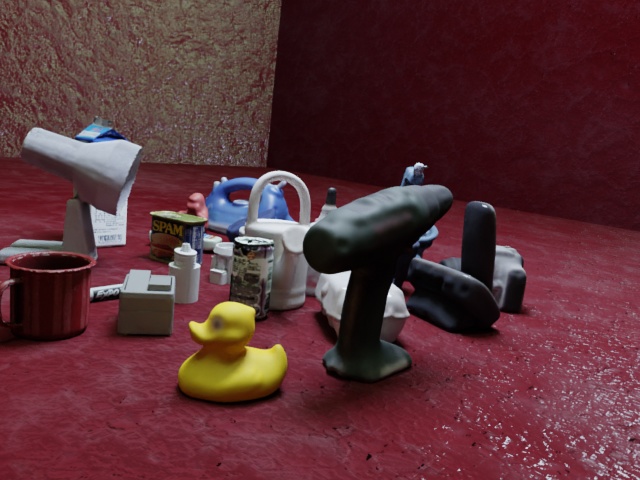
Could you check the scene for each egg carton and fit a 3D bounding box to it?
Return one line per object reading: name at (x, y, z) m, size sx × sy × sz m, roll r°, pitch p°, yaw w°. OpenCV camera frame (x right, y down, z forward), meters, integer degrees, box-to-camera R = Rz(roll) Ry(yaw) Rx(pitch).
egg carton at (0.051, 0.085, 0.774) m, size 0.107 × 0.069 × 0.150 m, roll 4°, pitch 11°, yaw -14°

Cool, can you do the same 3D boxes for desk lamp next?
desk lamp at (-0.394, -0.066, 0.918) m, size 0.203 × 0.213 × 0.117 m, roll 4°, pitch 11°, yaw -11°

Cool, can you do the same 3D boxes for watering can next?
watering can at (-0.058, -0.002, 0.834) m, size 0.101 × 0.194 × 0.172 m, roll -3°, pitch 14°, yaw -42°

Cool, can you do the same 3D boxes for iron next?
iron at (-0.186, -0.085, 1.350) m, size 0.257 × 0.141 × 0.119 m, roll 11°, pitch 11°, yaw 23°

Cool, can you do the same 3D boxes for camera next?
camera at (0.268, 0.054, 0.988) m, size 0.137 × 0.101 × 0.143 m, roll 5°, pitch 11°, yaw -9°

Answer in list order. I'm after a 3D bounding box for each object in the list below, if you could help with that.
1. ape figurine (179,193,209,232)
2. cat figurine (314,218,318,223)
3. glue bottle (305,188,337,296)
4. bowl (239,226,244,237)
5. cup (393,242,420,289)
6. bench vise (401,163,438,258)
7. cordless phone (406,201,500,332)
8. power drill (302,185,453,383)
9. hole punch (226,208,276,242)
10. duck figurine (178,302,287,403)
ape figurine at (-0.283, -0.061, 1.296) m, size 0.077 × 0.092 × 0.076 m, roll 14°, pitch 13°, yaw 36°
cat figurine at (0.045, -0.015, 1.180) m, size 0.128 × 0.118 × 0.067 m, roll 4°, pitch 11°, yaw -12°
glue bottle at (0.008, 0.003, 0.905) m, size 0.078 × 0.173 × 0.037 m, roll 4°, pitch 11°, yaw -12°
bowl at (-0.066, 0.021, 1.036) m, size 0.167 × 0.075 × 0.167 m, roll 6°, pitch 10°, yaw -1°
cup at (0.111, 0.042, 0.975) m, size 0.118 × 0.095 × 0.091 m, roll -4°, pitch 15°, yaw -44°
bench vise at (0.156, -0.049, 1.148) m, size 0.122 × 0.220 × 0.206 m, roll 1°, pitch 12°, yaw -26°
cordless phone at (0.202, 0.029, 0.849) m, size 0.094 × 0.185 × 0.147 m, roll -1°, pitch 13°, yaw -36°
power drill at (0.069, 0.041, 0.642) m, size 0.075 × 0.208 × 0.230 m, roll 15°, pitch 14°, yaw 39°
hole punch at (-0.140, -0.022, 1.177) m, size 0.101 × 0.091 × 0.108 m, roll 6°, pitch 11°, yaw -4°
duck figurine at (-0.082, 0.103, 0.554) m, size 0.105 × 0.086 × 0.077 m, roll 3°, pitch 11°, yaw -16°
